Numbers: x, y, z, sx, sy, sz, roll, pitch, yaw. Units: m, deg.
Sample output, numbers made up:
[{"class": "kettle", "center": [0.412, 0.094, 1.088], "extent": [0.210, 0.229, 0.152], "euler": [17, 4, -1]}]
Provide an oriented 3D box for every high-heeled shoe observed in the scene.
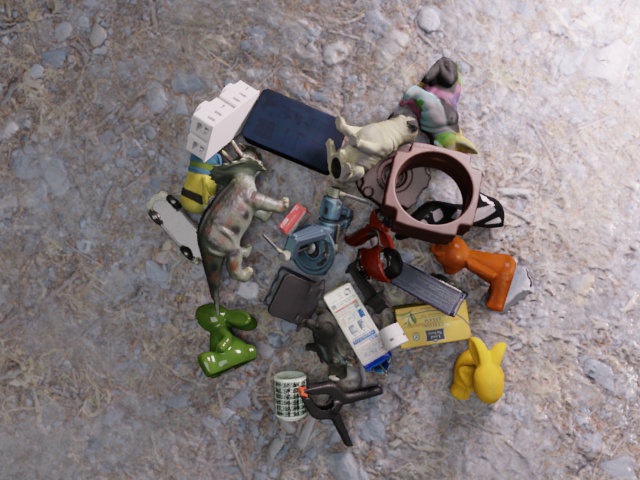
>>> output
[{"class": "high-heeled shoe", "center": [0.312, -0.033, 1.278], "extent": [0.249, 0.086, 0.145], "euler": [-35, 103, 7]}]

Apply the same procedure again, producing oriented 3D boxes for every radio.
[{"class": "radio", "center": [-0.057, -0.256, 1.279], "extent": [0.230, 0.073, 0.131], "euler": [23, 90, -1]}]

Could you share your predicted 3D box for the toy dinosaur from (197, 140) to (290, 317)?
[{"class": "toy dinosaur", "center": [-0.209, -0.038, 1.224], "extent": [0.192, 0.131, 0.404], "euler": [30, 79, -25]}]

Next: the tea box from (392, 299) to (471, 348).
[{"class": "tea box", "center": [0.264, 0.195, 1.281], "extent": [0.170, 0.068, 0.098], "euler": [-10, 90, 0]}]

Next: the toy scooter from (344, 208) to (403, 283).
[{"class": "toy scooter", "center": [0.118, 0.019, 1.250], "extent": [0.135, 0.075, 0.184], "euler": [-19, 64, 31]}]

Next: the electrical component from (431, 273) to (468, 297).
[{"class": "electrical component", "center": [0.307, 0.107, 1.281], "extent": [0.063, 0.094, 0.021], "euler": [35, 86, -37]}]

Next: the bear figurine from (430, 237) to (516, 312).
[{"class": "bear figurine", "center": [0.349, 0.068, 1.256], "extent": [0.196, 0.120, 0.131], "euler": [14, 113, 14]}]

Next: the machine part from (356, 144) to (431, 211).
[{"class": "machine part", "center": [0.176, -0.153, 1.284], "extent": [0.179, 0.056, 0.179], "euler": [0, 91, 0]}]

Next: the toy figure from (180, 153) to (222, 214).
[{"class": "toy figure", "center": [-0.281, -0.151, 1.282], "extent": [0.089, 0.082, 0.180], "euler": [10, 99, 20]}]

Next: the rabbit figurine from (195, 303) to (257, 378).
[{"class": "rabbit figurine", "center": [-0.230, 0.221, 1.272], "extent": [0.159, 0.121, 0.170], "euler": [-25, 75, -2]}]

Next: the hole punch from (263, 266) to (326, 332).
[{"class": "hole punch", "center": [-0.066, 0.134, 1.287], "extent": [0.115, 0.092, 0.142], "euler": [26, 90, -23]}]

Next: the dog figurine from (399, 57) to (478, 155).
[{"class": "dog figurine", "center": [0.299, -0.290, 1.257], "extent": [0.191, 0.108, 0.219], "euler": [-45, 94, -1]}]

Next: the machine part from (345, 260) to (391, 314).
[{"class": "machine part", "center": [0.112, 0.113, 1.279], "extent": [0.039, 0.084, 0.139], "euler": [-32, 81, -23]}]

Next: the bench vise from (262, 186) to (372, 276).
[{"class": "bench vise", "center": [-0.011, -0.009, 1.208], "extent": [0.129, 0.240, 0.223], "euler": [35, 117, 21]}]

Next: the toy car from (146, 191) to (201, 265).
[{"class": "toy car", "center": [-0.336, -0.030, 1.297], "extent": [0.073, 0.056, 0.201], "euler": [-42, 91, -5]}]

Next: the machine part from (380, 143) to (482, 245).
[{"class": "machine part", "center": [0.244, -0.101, 1.193], "extent": [0.202, 0.087, 0.201], "euler": [13, 74, 4]}]

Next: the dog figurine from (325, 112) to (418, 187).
[{"class": "dog figurine", "center": [0.123, -0.201, 1.218], "extent": [0.190, 0.172, 0.121], "euler": [-7, 56, -27]}]

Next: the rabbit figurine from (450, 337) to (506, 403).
[{"class": "rabbit figurine", "center": [0.380, 0.308, 1.229], "extent": [0.122, 0.173, 0.162], "euler": [12, 96, 5]}]

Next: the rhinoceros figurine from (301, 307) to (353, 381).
[{"class": "rhinoceros figurine", "center": [0.024, 0.246, 1.261], "extent": [0.073, 0.112, 0.190], "euler": [-37, 128, -34]}]

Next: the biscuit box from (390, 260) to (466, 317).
[{"class": "biscuit box", "center": [0.231, 0.102, 1.241], "extent": [0.203, 0.059, 0.062], "euler": [30, 92, 29]}]
